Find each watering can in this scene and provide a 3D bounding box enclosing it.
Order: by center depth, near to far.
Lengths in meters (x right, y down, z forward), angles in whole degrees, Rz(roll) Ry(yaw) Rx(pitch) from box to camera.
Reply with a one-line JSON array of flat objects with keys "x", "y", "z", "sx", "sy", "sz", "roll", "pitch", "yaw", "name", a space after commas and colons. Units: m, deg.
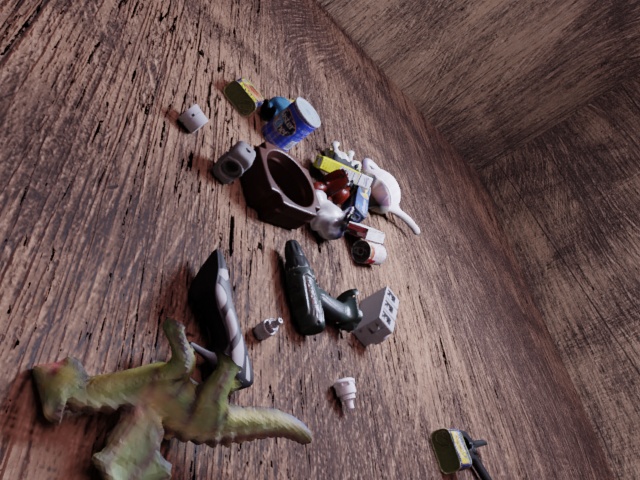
[{"x": 0.247, "y": -0.147, "z": 1.866, "sx": 0.348, "sy": 0.103, "sz": 0.227, "roll": 56, "pitch": 27, "yaw": 2, "name": "watering can"}]

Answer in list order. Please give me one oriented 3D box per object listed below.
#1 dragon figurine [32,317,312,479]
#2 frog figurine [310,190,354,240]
[{"x": -0.194, "y": 0.266, "z": 0.706, "sx": 0.407, "sy": 0.120, "sz": 0.248, "roll": 41, "pitch": 54, "yaw": -16, "name": "dragon figurine"}, {"x": 0.004, "y": -0.072, "z": 1.428, "sx": 0.160, "sy": 0.120, "sz": 0.140, "roll": 20, "pitch": 37, "yaw": 8, "name": "frog figurine"}]
